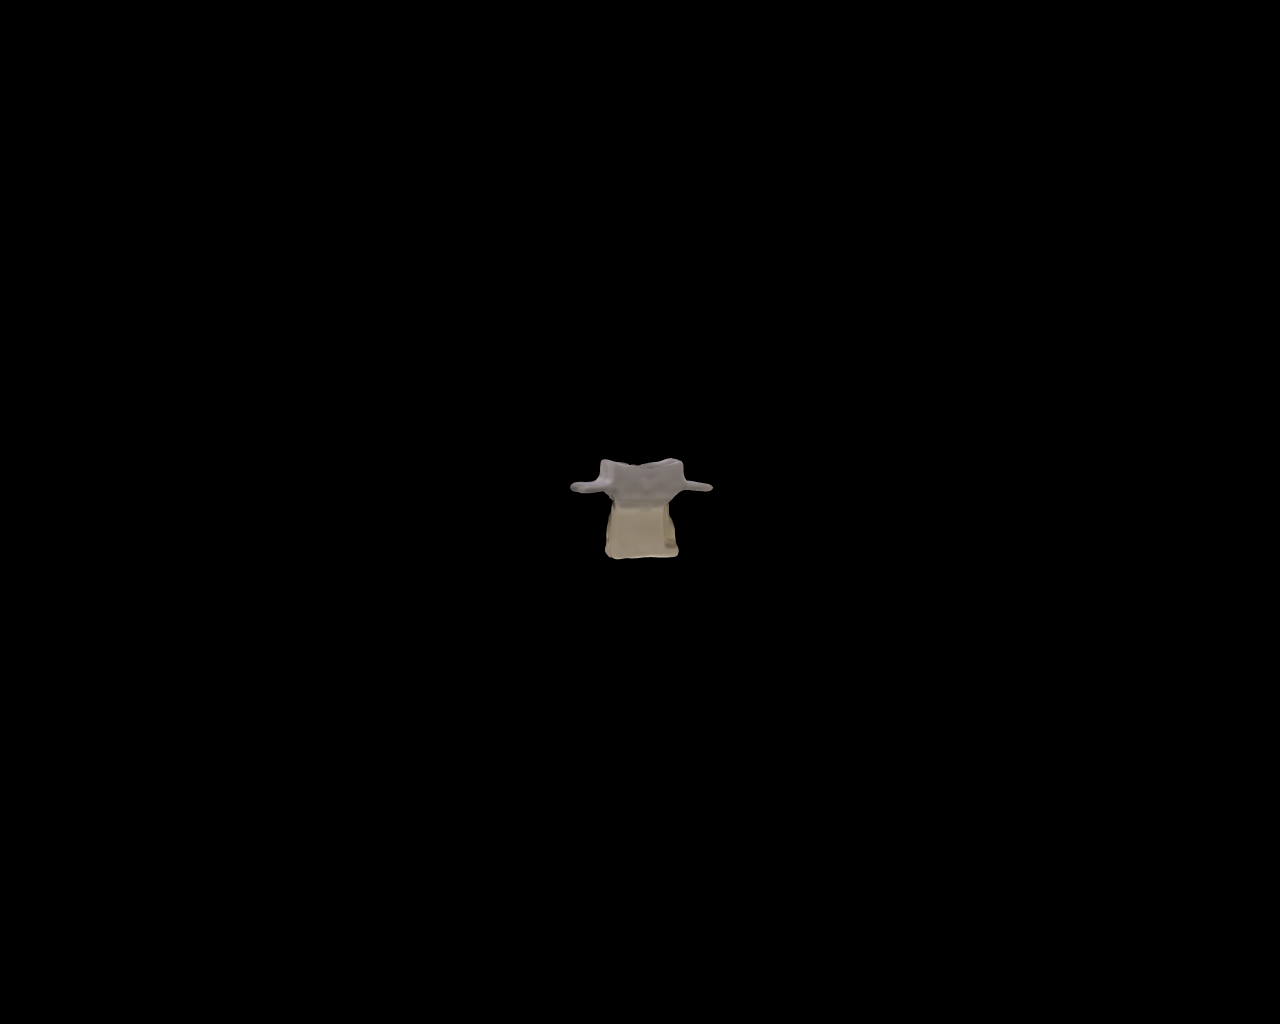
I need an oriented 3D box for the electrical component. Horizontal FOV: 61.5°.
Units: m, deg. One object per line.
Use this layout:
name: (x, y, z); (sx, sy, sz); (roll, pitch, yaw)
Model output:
electrical component: (0.001, -0.003, 0.650); (0.081, 0.063, 0.042); (-1, 4, -11)
